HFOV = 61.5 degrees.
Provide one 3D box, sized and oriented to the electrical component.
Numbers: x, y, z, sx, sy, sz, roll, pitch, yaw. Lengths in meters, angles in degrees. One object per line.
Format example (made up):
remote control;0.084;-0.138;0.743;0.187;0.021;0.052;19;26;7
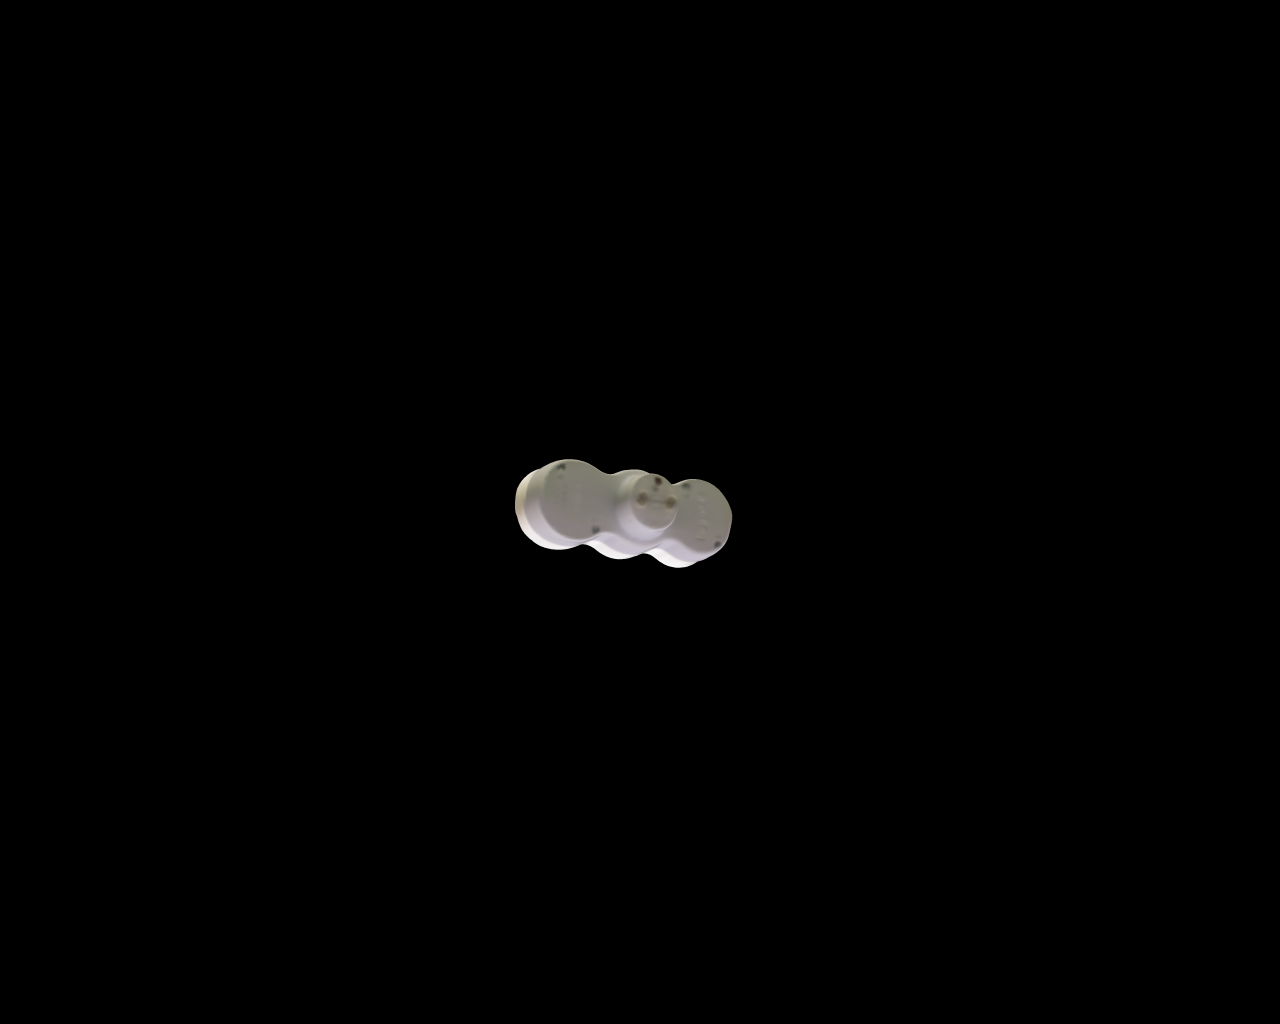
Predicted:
electrical component;0.001;-0.003;0.650;0.138;0.052;0.073;9;-19;-29
